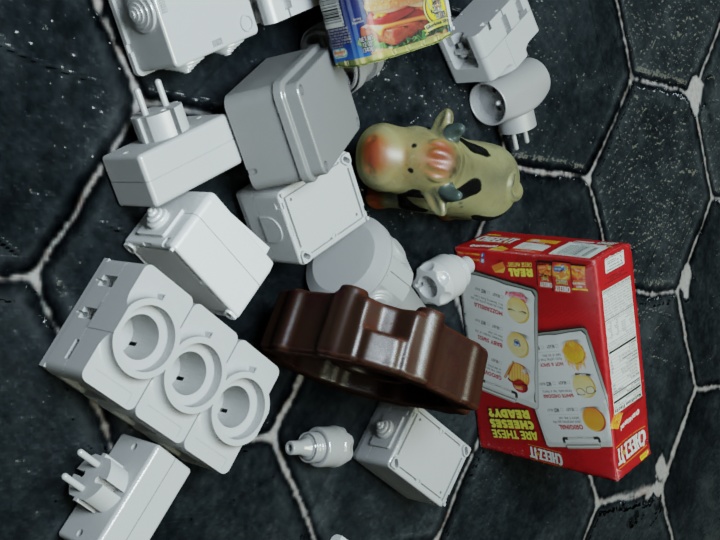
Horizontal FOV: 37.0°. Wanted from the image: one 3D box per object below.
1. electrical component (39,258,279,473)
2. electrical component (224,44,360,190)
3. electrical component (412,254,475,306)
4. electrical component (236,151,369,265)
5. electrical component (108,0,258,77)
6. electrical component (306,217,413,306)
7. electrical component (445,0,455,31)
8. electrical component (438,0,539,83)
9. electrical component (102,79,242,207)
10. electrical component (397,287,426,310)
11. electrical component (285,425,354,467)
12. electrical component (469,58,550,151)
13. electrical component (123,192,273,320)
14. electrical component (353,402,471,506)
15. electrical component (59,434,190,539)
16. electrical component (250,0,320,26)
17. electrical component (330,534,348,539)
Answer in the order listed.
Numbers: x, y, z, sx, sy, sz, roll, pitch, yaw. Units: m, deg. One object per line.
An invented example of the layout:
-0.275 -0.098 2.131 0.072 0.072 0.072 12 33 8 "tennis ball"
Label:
-0.135 0.071 0.767 0.150 0.062 0.089 45 63 -39 "electrical component"
-0.048 -0.117 0.809 0.113 0.057 0.078 -62 139 -59 "electrical component"
0.082 0.005 0.997 0.062 0.043 0.043 -27 113 -42 "electrical component"
-0.043 -0.053 0.849 0.096 0.061 0.061 -37 119 -37 "electrical component"
-0.126 -0.193 0.758 0.100 0.048 0.099 -35 118 -40 "electrical component"
0.000 0.000 0.887 0.051 0.080 0.080 38 68 -47 "electrical component"
0.032 -0.223 0.908 0.096 0.061 0.061 -28 113 -41 "electrical component"
0.122 -0.217 1.009 0.089 0.050 0.055 -49 126 -31 "electrical component"
-0.138 -0.095 0.758 0.083 0.047 0.075 -34 117 -39 "electrical component"
0.028 0.027 0.943 0.081 0.043 0.043 53 58 -35 "electrical component"
-0.036 0.148 0.898 0.061 0.035 0.035 7 89 -44 "electrical component"
0.151 -0.157 1.050 0.077 0.043 0.079 -34 117 -38 "electrical component"
-0.117 -0.019 0.776 0.096 0.062 0.061 52 59 -36 "electrical component"
0.040 0.160 0.963 0.096 0.061 0.061 42 65 -32 "electrical component"
-0.175 0.152 0.746 0.075 0.047 0.083 49 61 -37 "electrical component"
-0.060 -0.226 0.822 0.089 0.050 0.055 -34 118 -39 "electrical component"
-0.009 0.285 0.928 0.056 0.050 0.089 45 63 -39 "electrical component"
